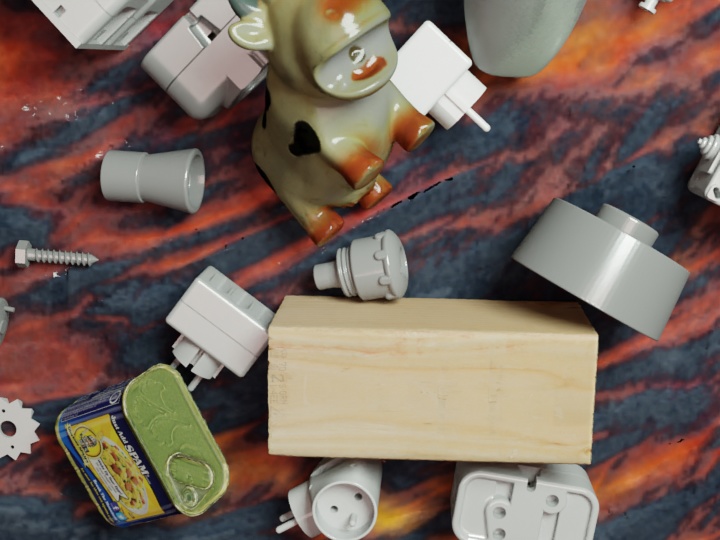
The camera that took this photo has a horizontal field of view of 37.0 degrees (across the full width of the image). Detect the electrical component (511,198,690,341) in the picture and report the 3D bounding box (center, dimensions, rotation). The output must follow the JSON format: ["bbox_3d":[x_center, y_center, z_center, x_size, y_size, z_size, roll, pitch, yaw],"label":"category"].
[{"bbox_3d":[0.159,-0.007,0.693,0.108,0.108,0.060,29,96,-3],"label":"electrical component"}]

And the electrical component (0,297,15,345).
[{"bbox_3d":[-0.286,0.033,0.758,0.078,0.040,0.040,11,101,1],"label":"electrical component"}]

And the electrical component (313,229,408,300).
[{"bbox_3d":[0.000,0.000,0.734,0.062,0.048,0.048,-10,100,12],"label":"electrical component"}]

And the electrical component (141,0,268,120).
[{"bbox_3d":[-0.087,-0.146,0.704,0.095,0.053,0.059,-44,96,10],"label":"electrical component"}]

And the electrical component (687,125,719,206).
[{"bbox_3d":[0.260,-0.063,0.697,0.096,0.061,0.061,26,101,-2],"label":"electrical component"}]

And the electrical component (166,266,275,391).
[{"bbox_3d":[-0.104,0.049,0.747,0.066,0.047,0.076,37,101,-4],"label":"electrical component"}]

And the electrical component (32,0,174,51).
[{"bbox_3d":[-0.204,-0.228,0.669,0.060,0.105,0.186,-41,96,10],"label":"electrical component"}]

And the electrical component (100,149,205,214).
[{"bbox_3d":[-0.143,-0.062,0.731,0.065,0.044,0.044,4,101,7],"label":"electrical component"}]

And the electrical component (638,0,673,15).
[{"bbox_3d":[0.204,-0.200,0.684,0.040,0.040,0.078,30,101,-3],"label":"electrical component"}]

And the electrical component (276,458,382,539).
[{"bbox_3d":[-0.023,0.160,0.749,0.079,0.077,0.043,-29,98,9],"label":"electrical component"}]

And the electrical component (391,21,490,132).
[{"bbox_3d":[0.055,-0.117,0.696,0.077,0.065,0.047,43,100,-5],"label":"electrical component"}]

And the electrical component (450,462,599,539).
[{"bbox_3d":[0.113,0.160,0.750,0.095,0.059,0.053,9,101,1],"label":"electrical component"}]
